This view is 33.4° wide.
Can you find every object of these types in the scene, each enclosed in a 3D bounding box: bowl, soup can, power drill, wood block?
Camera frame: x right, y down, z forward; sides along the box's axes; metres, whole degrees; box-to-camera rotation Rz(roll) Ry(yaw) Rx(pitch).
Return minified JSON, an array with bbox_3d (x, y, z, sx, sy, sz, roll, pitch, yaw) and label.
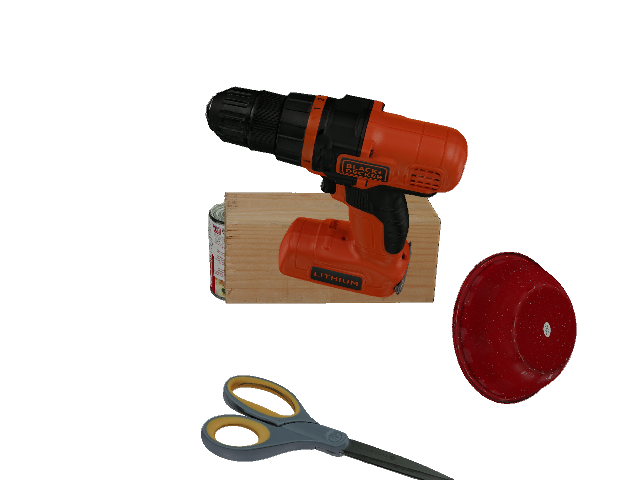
[{"bbox_3d":[0.215,0.092,1.112,0.161,0.162,0.055,0,-2,-34],"label":"bowl"},{"bbox_3d":[-0.097,0.012,1.254,0.068,0.102,0.068,1,25,-1],"label":"soup can"},{"bbox_3d":[0.007,-0.035,0.797,0.184,0.057,0.188,14,-31,6],"label":"power drill"},{"bbox_3d":[0.007,0.007,1.067,0.206,0.091,0.090,0,20,-6],"label":"wood block"}]

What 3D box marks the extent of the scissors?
[{"bbox_3d":[-0.007,0.161,0.813,0.202,0.016,0.096,26,40,31],"label":"scissors"}]
